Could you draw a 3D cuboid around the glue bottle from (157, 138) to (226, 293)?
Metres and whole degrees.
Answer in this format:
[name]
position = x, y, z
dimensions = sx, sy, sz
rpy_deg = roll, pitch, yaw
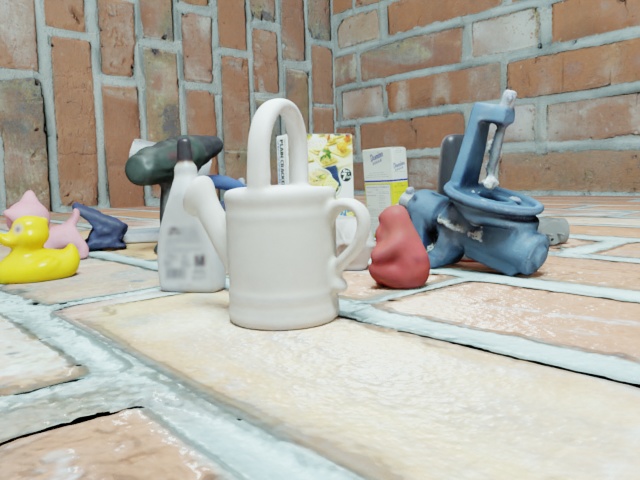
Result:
[glue bottle]
position = -0.148, -0.028, 0.649
dimensions = 0.078, 0.173, 0.037
rpy_deg = 0, 7, 17

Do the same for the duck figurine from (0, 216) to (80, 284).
[duck figurine]
position = -0.380, 0.010, 0.769
dimensions = 0.105, 0.086, 0.077
rpy_deg = -6, 8, -30

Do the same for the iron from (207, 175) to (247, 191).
[iron]
position = -0.197, -0.069, 1.168
dimensions = 0.118, 0.141, 0.259
rpy_deg = 3, 8, 36

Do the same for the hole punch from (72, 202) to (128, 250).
[hole punch]
position = -0.418, -0.028, 1.090
dimensions = 0.101, 0.091, 0.108
rpy_deg = -5, 7, -23

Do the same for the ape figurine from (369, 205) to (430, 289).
[ape figurine]
position = 0.085, 0.006, 0.641
dimensions = 0.078, 0.092, 0.075
rpy_deg = -8, 9, -41

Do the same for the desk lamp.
[desk lamp]
position = -0.319, -0.106, 1.208
dimensions = 0.203, 0.213, 0.117
rpy_deg = -3, 7, -13

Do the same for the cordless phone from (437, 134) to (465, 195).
[cordless phone]
position = 0.181, -0.073, 0.902
dimensions = 0.148, 0.185, 0.093
rpy_deg = -6, 8, -33

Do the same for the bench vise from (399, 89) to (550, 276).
[bench vise]
position = 0.180, -0.070, 0.719
dimensions = 0.206, 0.220, 0.122
rpy_deg = 2, 8, 31

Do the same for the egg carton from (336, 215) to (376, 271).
[egg carton]
position = 0.007, 0.003, 0.794
dimensions = 0.107, 0.069, 0.150
rpy_deg = -5, 7, -26

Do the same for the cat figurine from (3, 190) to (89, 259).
[cat figurine]
position = -0.448, -0.022, 0.928
dimensions = 0.067, 0.118, 0.128
rpy_deg = 5, 9, 44

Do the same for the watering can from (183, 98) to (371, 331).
[watering can]
position = -0.043, -0.026, 0.509
dimensions = 0.172, 0.194, 0.101
rpy_deg = -2, 7, 2

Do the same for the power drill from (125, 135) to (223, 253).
[power drill]
position = -0.244, -0.084, 1.016
dimensions = 0.075, 0.208, 0.230
rpy_deg = 1, 7, 25

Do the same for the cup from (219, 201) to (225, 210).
[cup]
position = -0.145, -0.007, 0.813
dimensions = 0.117, 0.095, 0.092
rpy_deg = 0, 7, 17
